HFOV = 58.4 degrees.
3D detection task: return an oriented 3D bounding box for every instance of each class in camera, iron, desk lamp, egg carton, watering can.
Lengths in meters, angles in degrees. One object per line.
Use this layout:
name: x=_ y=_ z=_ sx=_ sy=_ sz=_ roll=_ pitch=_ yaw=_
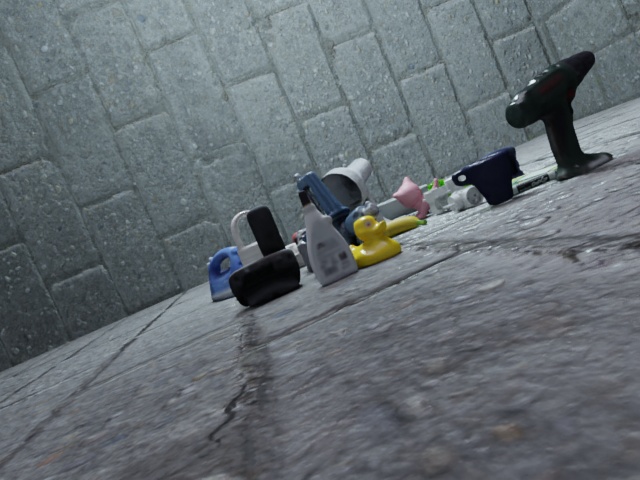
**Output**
camera: x=0.013 y=0.005 z=1.401 sx=0.137 sy=0.101 sz=0.143 roll=-23 pitch=3 yaw=-2
iron: x=-0.268 y=0.090 z=1.660 sx=0.257 sy=0.141 sz=0.119 roll=-20 pitch=4 yaw=45
desk lamp: x=0.109 y=-0.103 z=1.497 sx=0.117 sy=0.213 sz=0.204 roll=-21 pitch=4 yaw=37
egg carton: x=-0.088 y=0.052 z=1.641 sx=0.107 sy=0.069 sz=0.150 roll=-25 pitch=3 yaw=-24
watering can: x=-0.131 y=0.022 z=1.294 sx=0.172 sy=0.194 sz=0.101 roll=-21 pitch=4 yaw=37

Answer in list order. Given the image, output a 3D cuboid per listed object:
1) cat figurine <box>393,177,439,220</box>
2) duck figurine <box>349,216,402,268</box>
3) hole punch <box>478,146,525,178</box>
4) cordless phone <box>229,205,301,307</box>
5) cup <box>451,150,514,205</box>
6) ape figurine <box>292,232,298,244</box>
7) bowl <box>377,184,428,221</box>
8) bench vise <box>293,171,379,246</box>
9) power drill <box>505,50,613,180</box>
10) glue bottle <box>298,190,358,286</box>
cat figurine: x=0.258 y=-0.115 z=1.492 sx=0.127 sy=0.118 sz=0.067 roll=-23 pitch=3 yaw=7
duck figurine: x=0.089 y=-0.001 z=1.053 sx=0.104 sy=0.086 sz=0.078 roll=-21 pitch=4 yaw=39
hole punch: x=0.446 y=-0.179 z=1.445 sx=0.108 sy=0.091 sz=0.101 roll=-23 pitch=3 yaw=8
cordless phone: x=-0.129 y=0.033 z=1.169 sx=0.148 sy=0.185 sz=0.094 roll=-24 pitch=3 yaw=-16
cup: x=0.325 y=-0.111 z=1.119 sx=0.117 sy=0.095 sz=0.092 roll=-22 pitch=3 yaw=22
ape figurine: x=-0.055 y=0.019 z=1.769 sx=0.078 sy=0.092 sz=0.076 roll=-24 pitch=3 yaw=-11
bowl: x=0.249 y=-0.098 z=1.676 sx=0.167 sy=0.075 sz=0.167 roll=-23 pitch=3 yaw=2
bench vise: x=0.036 y=-0.060 z=1.209 sx=0.207 sy=0.220 sz=0.122 roll=-22 pitch=4 yaw=28
power drill: x=0.459 y=-0.228 z=1.070 sx=0.230 sy=0.208 sz=0.075 roll=-25 pitch=3 yaw=-22
glue bottle: x=0.002 y=-0.009 z=1.026 sx=0.078 sy=0.173 sz=0.037 roll=-24 pitch=3 yaw=-9
